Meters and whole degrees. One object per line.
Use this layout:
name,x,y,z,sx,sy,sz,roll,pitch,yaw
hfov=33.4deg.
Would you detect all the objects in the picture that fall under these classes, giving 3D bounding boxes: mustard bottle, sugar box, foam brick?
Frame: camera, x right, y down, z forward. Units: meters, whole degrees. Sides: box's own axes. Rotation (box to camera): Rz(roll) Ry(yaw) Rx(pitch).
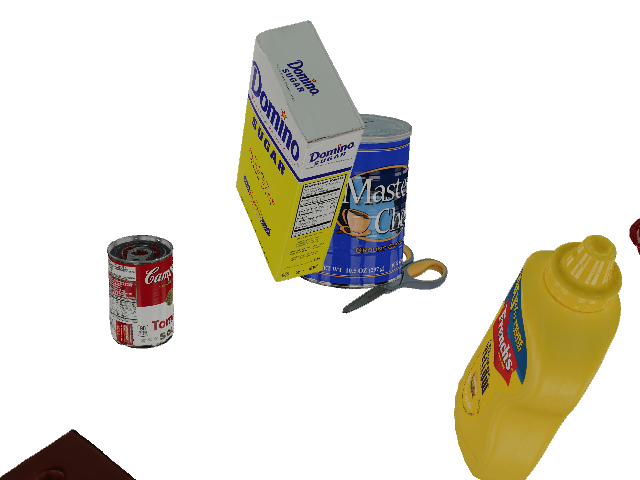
mustard bottle,0.132,0.063,0.637,0.058,0.096,0.192,12,-40,-3
sugar box,-0.020,-0.055,0.730,0.048,0.093,0.176,-17,-28,-16
foam brick,-0.103,0.134,0.474,0.078,0.051,0.052,28,46,35

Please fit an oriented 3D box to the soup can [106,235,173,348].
soup can,-0.189,0.054,1.123,0.068,0.102,0.068,2,23,-1

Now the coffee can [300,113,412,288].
coffee can,0.029,-0.039,0.979,0.103,0.140,0.103,2,18,-1

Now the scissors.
scissors,0.072,0.041,1.283,0.201,0.016,0.096,-10,41,-42

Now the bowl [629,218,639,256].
bowl,0.414,0.021,1.150,0.162,0.055,0.162,-1,25,0
